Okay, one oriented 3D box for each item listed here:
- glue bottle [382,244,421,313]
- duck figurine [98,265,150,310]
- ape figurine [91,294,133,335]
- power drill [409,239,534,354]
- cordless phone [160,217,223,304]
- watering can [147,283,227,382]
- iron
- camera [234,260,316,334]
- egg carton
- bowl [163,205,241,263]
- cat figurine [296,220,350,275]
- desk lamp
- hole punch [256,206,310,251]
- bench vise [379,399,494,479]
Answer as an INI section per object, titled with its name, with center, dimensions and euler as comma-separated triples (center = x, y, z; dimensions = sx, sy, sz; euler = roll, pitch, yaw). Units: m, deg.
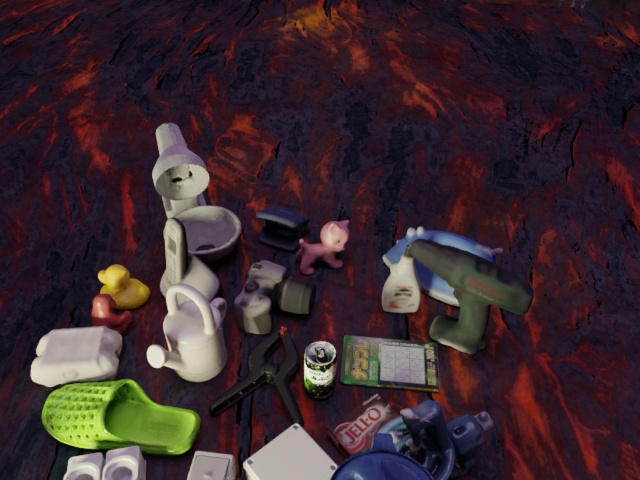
[glue bottle]
center = 0.165, 0.074, 1.121
dimensions = 0.078, 0.173, 0.037
euler = -1, 41, -3
[duck figurine]
center = -0.399, 0.089, 1.156
dimensions = 0.104, 0.086, 0.077
euler = 10, 42, 10
[ape figurine]
center = -0.405, 0.140, 1.093
dimensions = 0.077, 0.092, 0.076
euler = 23, 46, 23
[power drill]
center = 0.264, 0.108, 1.058
dimensions = 0.229, 0.208, 0.076
euler = 16, 43, 17
[cordless phone]
center = -0.258, 0.056, 1.121
dimensions = 0.147, 0.185, 0.094
euler = 33, 50, 31
[watering can]
center = -0.224, 0.158, 0.999
dimensions = 0.101, 0.194, 0.173
euler = 7, 42, 7
[iron]
center = 0.253, 0.034, 1.193
dimensions = 0.257, 0.141, 0.119
euler = 20, 45, 20
[camera]
center = -0.084, 0.108, 1.131
dimensions = 0.136, 0.101, 0.143
euler = 11, 42, 11
[egg carton]
center = -0.434, 0.211, 1.028
dimensions = 0.150, 0.069, 0.107
euler = -4, 41, -6
[bowl]
center = -0.256, 0.000, 1.270
dimensions = 0.167, 0.075, 0.167
euler = 1, 41, 0
[cat figurine]
center = 0.011, 0.004, 1.239
dimensions = 0.128, 0.118, 0.067
euler = -13, 43, -16
[desk lamp]
center = -0.330, -0.150, 1.333
dimensions = 0.118, 0.214, 0.202
euler = -14, 43, -16
[hole punch]
center = -0.085, -0.043, 1.311
dimensions = 0.108, 0.091, 0.101
euler = 16, 43, 16
[bench vise]
center = 0.162, 0.284, 0.846
dimensions = 0.208, 0.220, 0.121
euler = -32, 51, -32
